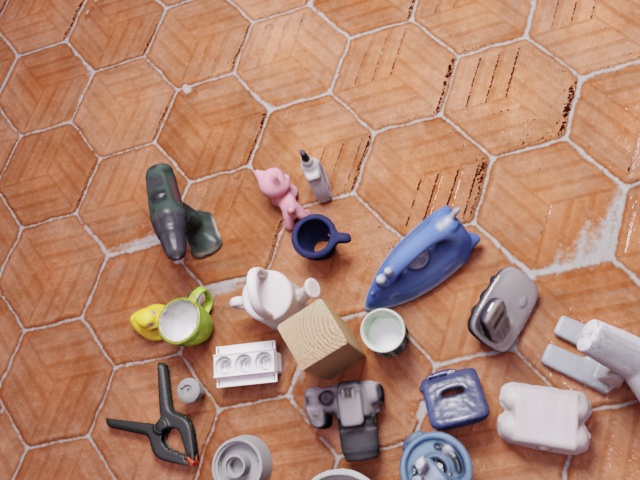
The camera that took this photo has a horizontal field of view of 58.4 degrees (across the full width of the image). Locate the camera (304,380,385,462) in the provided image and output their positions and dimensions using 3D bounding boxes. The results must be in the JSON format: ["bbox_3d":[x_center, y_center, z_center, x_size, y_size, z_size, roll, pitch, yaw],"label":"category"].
[{"bbox_3d":[0.048,0.327,1.031,0.143,0.101,0.137,-11,71,10],"label":"camera"}]

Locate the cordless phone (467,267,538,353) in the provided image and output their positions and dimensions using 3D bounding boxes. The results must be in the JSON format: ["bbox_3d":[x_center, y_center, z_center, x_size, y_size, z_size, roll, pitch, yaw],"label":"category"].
[{"bbox_3d":[0.319,0.110,0.991,0.094,0.185,0.148,27,81,20],"label":"cordless phone"}]

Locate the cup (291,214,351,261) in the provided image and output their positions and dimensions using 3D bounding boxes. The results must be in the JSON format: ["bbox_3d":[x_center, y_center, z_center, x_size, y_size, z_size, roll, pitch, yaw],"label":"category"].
[{"bbox_3d":[0.011,0.004,1.145,0.117,0.095,0.092,0,73,14],"label":"cup"}]

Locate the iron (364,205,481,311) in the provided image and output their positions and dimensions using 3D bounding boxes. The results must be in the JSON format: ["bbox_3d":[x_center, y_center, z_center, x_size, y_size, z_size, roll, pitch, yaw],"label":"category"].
[{"bbox_3d":[0.174,0.037,1.071,0.258,0.142,0.118,-41,68,-2],"label":"iron"}]

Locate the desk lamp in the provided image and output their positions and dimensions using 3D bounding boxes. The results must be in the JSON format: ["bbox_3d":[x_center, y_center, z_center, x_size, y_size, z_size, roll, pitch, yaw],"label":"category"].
[{"bbox_3d":[0.478,0.194,0.912,0.202,0.214,0.118,24,80,19],"label":"desk lamp"}]

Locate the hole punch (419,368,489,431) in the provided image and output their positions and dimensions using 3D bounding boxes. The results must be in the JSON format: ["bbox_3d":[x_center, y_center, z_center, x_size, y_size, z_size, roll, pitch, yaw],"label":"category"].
[{"bbox_3d":[0.234,0.278,1.008,0.108,0.091,0.101,-17,70,8],"label":"hole punch"}]

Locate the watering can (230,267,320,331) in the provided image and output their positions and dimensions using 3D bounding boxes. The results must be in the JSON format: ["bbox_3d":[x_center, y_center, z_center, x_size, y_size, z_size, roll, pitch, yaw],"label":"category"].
[{"bbox_3d":[-0.088,0.105,1.083,0.173,0.194,0.101,-31,68,3],"label":"watering can"}]

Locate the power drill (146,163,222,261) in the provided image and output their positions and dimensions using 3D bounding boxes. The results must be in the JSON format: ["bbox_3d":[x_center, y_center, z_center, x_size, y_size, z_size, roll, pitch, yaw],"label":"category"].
[{"bbox_3d":[-0.279,-0.037,1.165,0.075,0.209,0.229,-26,69,4],"label":"power drill"}]

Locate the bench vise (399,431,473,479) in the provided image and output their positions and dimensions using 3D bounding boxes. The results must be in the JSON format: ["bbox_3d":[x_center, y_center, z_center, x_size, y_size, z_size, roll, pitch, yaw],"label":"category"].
[{"bbox_3d":[0.216,0.386,0.909,0.207,0.220,0.121,25,80,19],"label":"bench vise"}]

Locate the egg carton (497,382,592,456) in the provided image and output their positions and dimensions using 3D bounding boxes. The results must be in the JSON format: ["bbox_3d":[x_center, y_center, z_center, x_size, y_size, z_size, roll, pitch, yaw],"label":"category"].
[{"bbox_3d":[0.381,0.304,0.977,0.150,0.069,0.107,4,74,15],"label":"egg carton"}]

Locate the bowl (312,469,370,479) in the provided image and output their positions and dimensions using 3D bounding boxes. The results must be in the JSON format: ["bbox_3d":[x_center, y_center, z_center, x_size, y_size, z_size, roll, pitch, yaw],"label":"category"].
[{"bbox_3d":[0.044,0.485,0.996,0.167,0.075,0.167,-4,72,12],"label":"bowl"}]

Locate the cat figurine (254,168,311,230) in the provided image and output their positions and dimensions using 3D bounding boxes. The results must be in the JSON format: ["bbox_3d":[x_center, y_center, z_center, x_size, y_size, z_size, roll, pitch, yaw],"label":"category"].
[{"bbox_3d":[-0.081,-0.096,1.186,0.067,0.118,0.127,-32,68,2],"label":"cat figurine"}]

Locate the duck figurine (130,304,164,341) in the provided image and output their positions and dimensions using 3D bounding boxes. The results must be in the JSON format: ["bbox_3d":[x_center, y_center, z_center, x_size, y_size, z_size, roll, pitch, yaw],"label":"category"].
[{"bbox_3d":[-0.351,0.166,1.184,0.104,0.086,0.077,3,74,14],"label":"duck figurine"}]

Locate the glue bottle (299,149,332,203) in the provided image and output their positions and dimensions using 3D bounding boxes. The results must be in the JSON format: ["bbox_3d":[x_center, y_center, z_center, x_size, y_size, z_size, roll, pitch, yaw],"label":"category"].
[{"bbox_3d":[-0.014,-0.139,1.154,0.037,0.173,0.078,-19,69,7],"label":"glue bottle"}]
